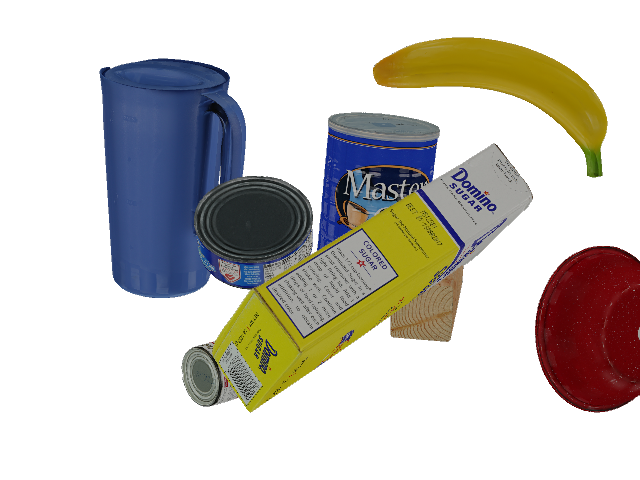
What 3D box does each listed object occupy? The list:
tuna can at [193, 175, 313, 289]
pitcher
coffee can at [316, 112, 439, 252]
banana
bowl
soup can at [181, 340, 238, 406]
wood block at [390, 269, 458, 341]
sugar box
[{"bbox_3d":[-0.048,-0.006,0.777,0.086,0.086,0.034,0,-43,1],"label":"tuna can"},{"bbox_3d":[-0.159,-0.063,1.132,0.145,0.243,0.149,0,23,-10],"label":"pitcher"},{"bbox_3d":[0.052,-0.041,0.993,0.103,0.140,0.103,5,16,-2],"label":"coffee can"},{"bbox_3d":[0.140,-0.115,0.805,0.197,0.069,0.037,22,-3,-7],"label":"banana"},{"bbox_3d":[0.283,0.086,1.008,0.161,0.162,0.055,0,0,-27],"label":"bowl"},{"bbox_3d":[-0.095,0.140,1.181,0.102,0.068,0.069,-11,8,-44],"label":"soup can"},{"bbox_3d":[0.166,0.067,1.630,0.091,0.090,0.206,4,22,11],"label":"wood block"},{"bbox_3d":[0.030,0.019,0.576,0.176,0.048,0.093,-29,-13,-30],"label":"sugar box"}]
